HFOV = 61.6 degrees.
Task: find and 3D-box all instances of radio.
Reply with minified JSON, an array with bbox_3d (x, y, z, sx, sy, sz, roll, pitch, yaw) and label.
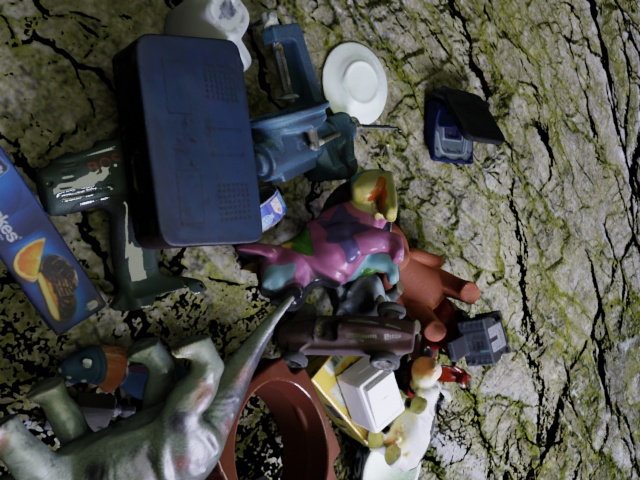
[{"bbox_3d":[-0.145,-0.103,0.594,0.131,0.073,0.229,-9,92,-42],"label":"radio"}]

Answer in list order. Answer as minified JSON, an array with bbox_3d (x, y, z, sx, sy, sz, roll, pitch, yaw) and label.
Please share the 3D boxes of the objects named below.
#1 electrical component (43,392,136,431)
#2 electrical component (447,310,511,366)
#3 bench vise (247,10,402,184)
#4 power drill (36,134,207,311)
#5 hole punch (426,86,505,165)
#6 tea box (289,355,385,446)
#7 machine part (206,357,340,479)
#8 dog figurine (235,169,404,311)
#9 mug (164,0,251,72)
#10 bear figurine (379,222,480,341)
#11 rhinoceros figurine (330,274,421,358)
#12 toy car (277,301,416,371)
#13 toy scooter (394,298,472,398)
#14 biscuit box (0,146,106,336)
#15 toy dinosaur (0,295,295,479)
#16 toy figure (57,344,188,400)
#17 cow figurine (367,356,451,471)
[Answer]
[{"bbox_3d":[-0.263,0.202,0.617,0.094,0.021,0.063,12,126,-26],"label":"electrical component"},{"bbox_3d":[0.244,0.154,0.827,0.119,0.048,0.075,-2,78,-50],"label":"electrical component"},{"bbox_3d":[-0.022,-0.187,0.728,0.223,0.129,0.240,-27,111,-34],"label":"bench vise"},{"bbox_3d":[-0.195,-0.030,0.639,0.232,0.086,0.207,-18,107,-33],"label":"power drill"},{"bbox_3d":[0.241,-0.195,0.937,0.142,0.092,0.116,-1,63,-32],"label":"hole punch"},{"bbox_3d":[0.043,0.221,0.819,0.098,0.068,0.169,-46,117,-24],"label":"tea box"},{"bbox_3d":[-0.074,0.269,0.683,0.201,0.087,0.201,-30,98,-57],"label":"machine part"},{"bbox_3d":[-0.001,-0.002,0.725,0.219,0.108,0.191,-4,68,-3],"label":"dog figurine"},{"bbox_3d":[-0.127,-0.250,0.656,0.081,0.107,0.109,-47,114,-22],"label":"mug"},{"bbox_3d":[0.139,0.046,0.843,0.120,0.132,0.195,-45,124,-4],"label":"bear figurine"},{"bbox_3d":[0.070,0.097,0.809,0.073,0.112,0.190,-44,107,-43],"label":"rhinoceros figurine"},{"bbox_3d":[0.029,0.128,0.731,0.053,0.202,0.089,53,43,-43],"label":"toy car"},{"bbox_3d":[0.202,0.181,0.887,0.075,0.135,0.184,33,73,-29],"label":"toy scooter"},{"bbox_3d":[-0.312,0.002,0.570,0.063,0.059,0.202,-36,111,-28],"label":"biscuit box"},{"bbox_3d":[-0.185,0.211,0.541,0.405,0.131,0.192,-20,103,-10],"label":"toy dinosaur"},{"bbox_3d":[-0.229,0.157,0.634,0.154,0.058,0.064,28,98,-35],"label":"toy figure"},{"bbox_3d":[0.149,0.264,0.813,0.098,0.068,0.167,42,73,-38],"label":"cow figurine"}]
